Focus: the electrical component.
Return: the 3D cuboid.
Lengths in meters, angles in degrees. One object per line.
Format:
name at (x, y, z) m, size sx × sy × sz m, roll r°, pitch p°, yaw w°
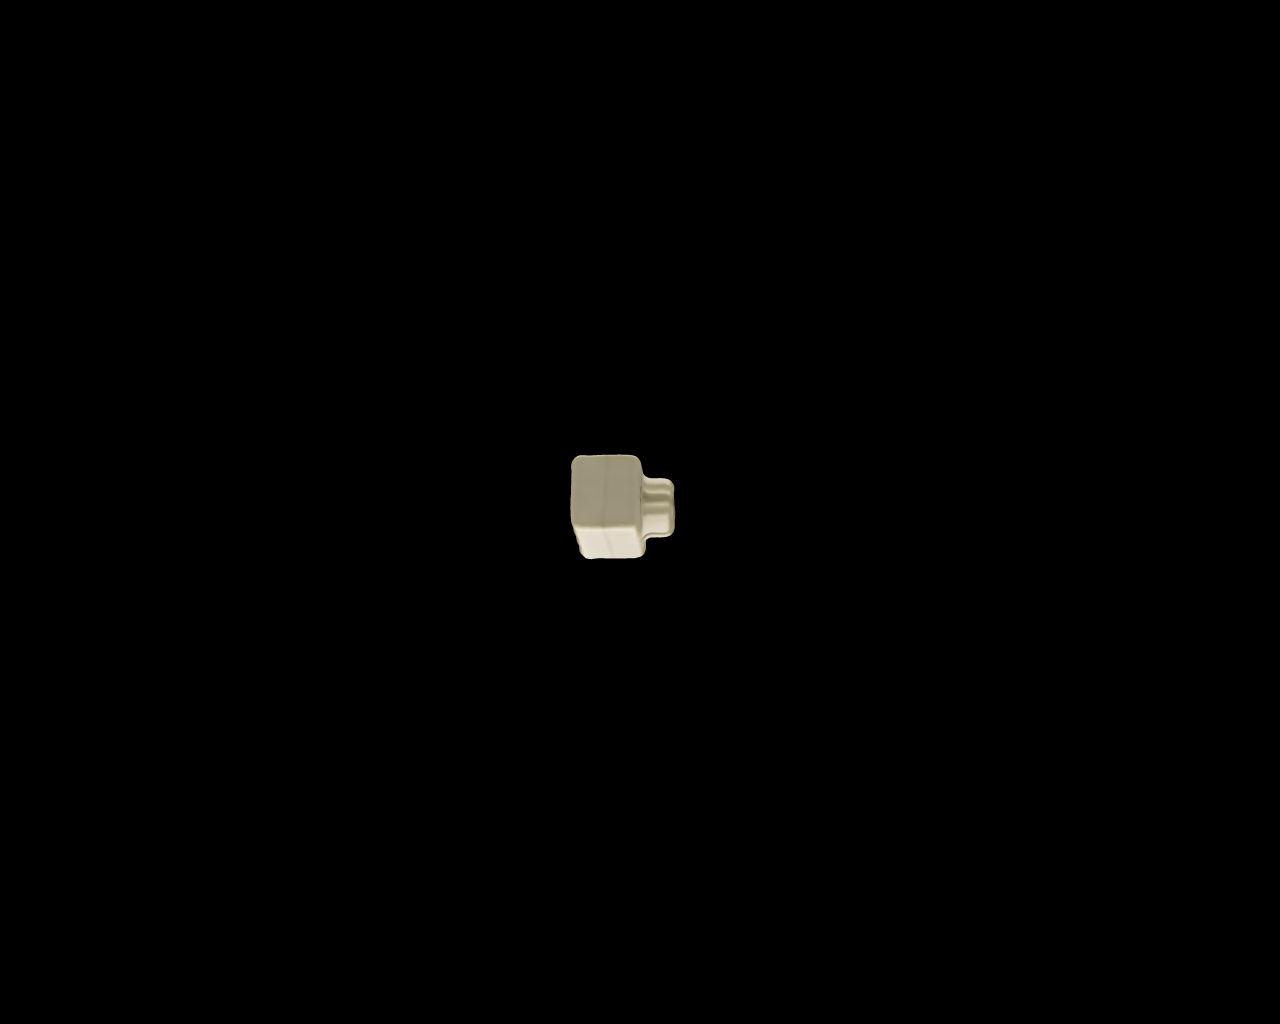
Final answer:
electrical component at (0.001, -0.003, 0.650) m, size 0.077 × 0.047 × 0.065 m, roll -1°, pitch -19°, yaw 3°
